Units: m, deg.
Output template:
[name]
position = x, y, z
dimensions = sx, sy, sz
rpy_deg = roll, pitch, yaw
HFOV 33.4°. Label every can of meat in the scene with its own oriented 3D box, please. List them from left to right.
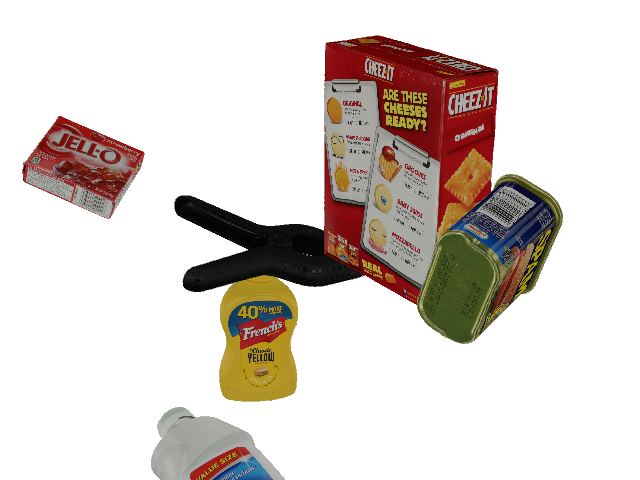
[can of meat]
position = 0.120, 0.016, 0.769
dimensions = 0.057, 0.102, 0.083
rpy_deg = 35, 49, 21

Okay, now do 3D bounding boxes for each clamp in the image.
[clamp]
position = -0.050, 0.016, 1.089
dimensions = 0.210, 0.036, 0.164
rpy_deg = 10, 29, -9

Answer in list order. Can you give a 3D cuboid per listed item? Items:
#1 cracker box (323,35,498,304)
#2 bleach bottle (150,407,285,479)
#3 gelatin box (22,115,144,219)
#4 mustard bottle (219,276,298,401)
[cracker box]
position = 0.077, -0.064, 0.964
dimensions = 0.071, 0.214, 0.164
rpy_deg = -16, 28, -33
[bleach bottle]
position = -0.062, 0.202, 0.748
dimensions = 0.102, 0.068, 0.251
rpy_deg = -18, 35, -24
[gelatin box]
position = -0.218, -0.069, 0.981
dimensions = 0.089, 0.073, 0.030
rpy_deg = 24, -45, -2
[mustard bottle]
position = -0.076, 0.102, 1.317
dimensions = 0.096, 0.192, 0.058
rpy_deg = -2, 20, -10
